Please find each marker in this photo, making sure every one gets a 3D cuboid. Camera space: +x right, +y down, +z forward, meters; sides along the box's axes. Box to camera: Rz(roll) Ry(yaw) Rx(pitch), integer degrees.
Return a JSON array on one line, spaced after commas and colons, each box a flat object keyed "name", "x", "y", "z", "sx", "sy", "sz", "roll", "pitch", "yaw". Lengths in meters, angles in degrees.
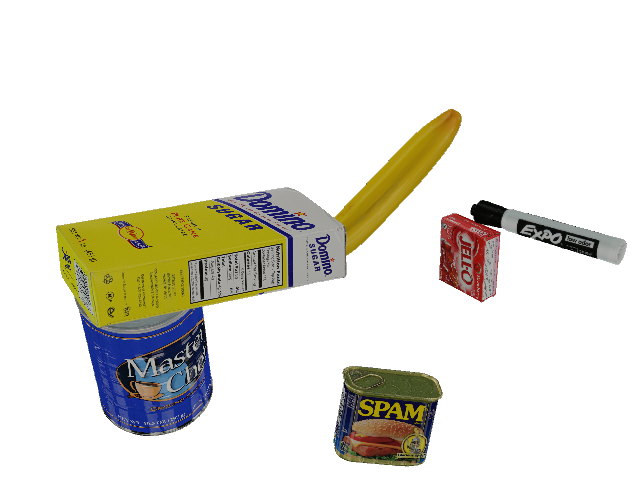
[{"name": "marker", "x": 0.167, "y": -0.008, "z": 0.797, "sx": 0.121, "sy": 0.020, "sz": 0.020, "roll": 19, "pitch": 10, "yaw": 32}]

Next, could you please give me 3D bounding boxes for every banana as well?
[{"name": "banana", "x": 0.059, "y": -0.042, "z": 0.991, "sx": 0.037, "sy": 0.197, "sz": 0.070, "roll": 44, "pitch": -9, "yaw": -4}]

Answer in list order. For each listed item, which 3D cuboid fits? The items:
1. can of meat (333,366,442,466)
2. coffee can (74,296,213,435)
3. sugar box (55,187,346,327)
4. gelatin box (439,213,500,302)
[{"name": "can of meat", "x": 0.067, "y": 0.183, "z": 1.105, "sx": 0.102, "sy": 0.084, "sz": 0.057, "roll": 7, "pitch": 19, "yaw": -7}, {"name": "coffee can", "x": -0.149, "y": 0.084, "z": 0.916, "sx": 0.103, "sy": 0.140, "sz": 0.103, "roll": -1, "pitch": 43, "yaw": 0}, {"name": "sugar box", "x": -0.080, "y": 0.007, "z": 0.722, "sx": 0.176, "sy": 0.048, "sz": 0.093, "roll": -14, "pitch": 26, "yaw": -23}, {"name": "gelatin box", "x": 0.179, "y": 0.020, "z": 1.293, "sx": 0.030, "sy": 0.089, "sz": 0.073, "roll": -22, "pitch": 34, "yaw": -33}]
